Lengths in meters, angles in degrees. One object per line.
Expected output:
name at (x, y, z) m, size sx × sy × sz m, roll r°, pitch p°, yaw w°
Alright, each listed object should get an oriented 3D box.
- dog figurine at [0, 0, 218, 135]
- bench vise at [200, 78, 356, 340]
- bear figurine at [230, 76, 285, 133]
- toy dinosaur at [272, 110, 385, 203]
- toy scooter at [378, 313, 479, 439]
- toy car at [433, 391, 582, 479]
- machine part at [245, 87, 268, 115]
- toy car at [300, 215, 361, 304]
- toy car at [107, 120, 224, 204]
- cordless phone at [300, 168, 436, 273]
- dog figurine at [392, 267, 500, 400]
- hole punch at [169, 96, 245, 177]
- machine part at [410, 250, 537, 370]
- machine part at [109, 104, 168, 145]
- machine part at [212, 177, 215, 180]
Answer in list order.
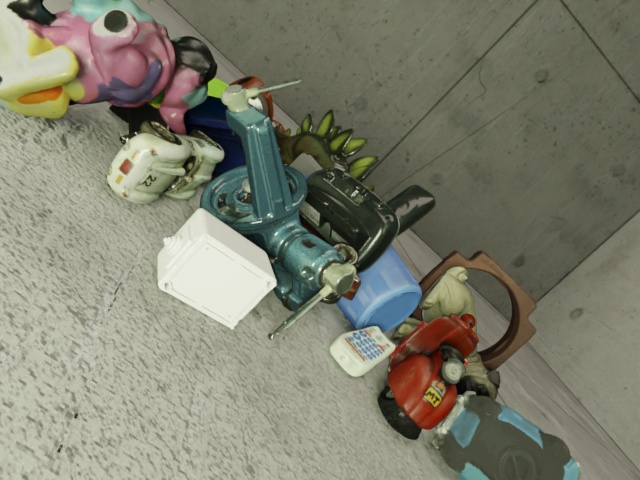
dog figurine at (-0.206, -0.166, 0.541) m, size 0.108 × 0.191 × 0.219 m, roll 62°, pitch -1°, yaw 12°
bench vise at (-0.054, -0.041, 0.568) m, size 0.224 × 0.129 × 0.240 m, roll 46°, pitch -27°, yaw 46°
bear figurine at (-0.155, -0.275, 1.260) m, size 0.120 × 0.132 × 0.195 m, roll 12°, pitch -45°, yaw 37°
toy dinosaur at (0.006, -0.132, 1.030) m, size 0.105 × 0.198 × 0.472 m, roll 25°, pitch 20°, yaw -50°
toy scooter at (0.135, 0.147, 0.634) m, size 0.075 × 0.135 × 0.184 m, roll 46°, pitch 13°, yaw 1°
toy car at (0.205, 0.251, 0.628) m, size 0.162 × 0.109 × 0.103 m, roll 34°, pitch -13°, yaw 7°
machine part at (-0.128, -0.220, 0.918) m, size 0.079 × 0.079 × 0.243 m, roll 42°, pitch 9°, yaw -12°
toy car at (-0.029, 0.002, 0.692) m, size 0.053 × 0.089 × 0.202 m, roll -27°, pitch 63°, yaw -38°
toy car at (-0.158, -0.080, 0.579) m, size 0.056 × 0.073 × 0.202 m, roll 41°, pitch 11°, yaw 3°
cordless phone at (0.064, -0.053, 0.742) m, size 0.147 × 0.184 × 0.088 m, roll 41°, pitch -36°, yaw 24°
dog figurine at (0.237, 0.160, 0.874) m, size 0.191 × 0.172 × 0.121 m, roll 39°, pitch 21°, yaw 9°
hole punch at (-0.141, -0.156, 0.726) m, size 0.142 × 0.092 × 0.116 m, roll 4°, pitch 54°, yaw -27°
machine part at (0.270, 0.133, 0.983) m, size 0.201 × 0.201 × 0.087 m, roll 46°, pitch 9°, yaw 8°
machine part at (-0.217, -0.153, 0.664) m, size 0.039 × 0.084 × 0.139 m, roll 72°, pitch -2°, yaw -46°
machine part at (-0.140, -0.128, 0.862) m, size 0.179 × 0.056 × 0.179 m, roll 41°, pitch 11°, yaw -10°
